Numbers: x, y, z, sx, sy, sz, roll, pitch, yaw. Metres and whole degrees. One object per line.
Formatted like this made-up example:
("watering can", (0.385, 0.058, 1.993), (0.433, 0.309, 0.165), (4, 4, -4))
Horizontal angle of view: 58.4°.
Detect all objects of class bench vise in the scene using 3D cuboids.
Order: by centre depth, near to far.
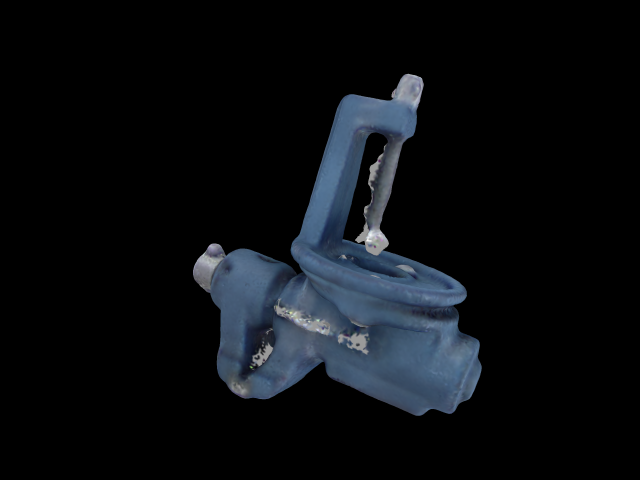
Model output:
("bench vise", (0.002, 0.002, 0.388), (0.207, 0.220, 0.121), (0, 3, 6))
